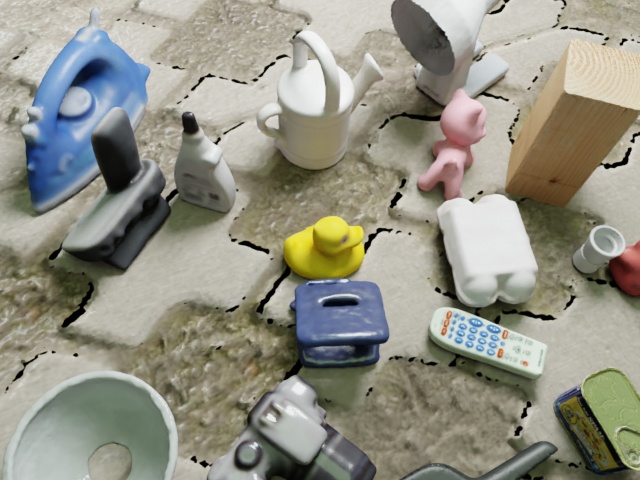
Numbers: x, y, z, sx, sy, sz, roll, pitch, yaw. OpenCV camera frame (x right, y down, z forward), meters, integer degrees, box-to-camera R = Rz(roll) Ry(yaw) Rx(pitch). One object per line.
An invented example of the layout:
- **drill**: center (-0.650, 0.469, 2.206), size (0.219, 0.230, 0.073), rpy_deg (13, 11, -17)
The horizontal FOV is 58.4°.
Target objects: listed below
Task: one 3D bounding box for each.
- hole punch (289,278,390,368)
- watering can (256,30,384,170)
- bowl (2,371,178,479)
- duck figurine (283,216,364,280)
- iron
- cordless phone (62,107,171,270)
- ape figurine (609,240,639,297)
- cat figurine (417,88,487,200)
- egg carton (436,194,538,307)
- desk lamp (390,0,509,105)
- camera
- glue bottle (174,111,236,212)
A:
- **hole punch**: center (0.020, 0.089, 0.662), size (0.108, 0.091, 0.101), rpy_deg (-2, 62, -4)
- **watering can**: center (-0.001, -0.192, 0.750), size (0.100, 0.194, 0.173), rpy_deg (37, 67, 16)
- **bowl**: center (-0.224, 0.225, 0.586), size (0.167, 0.075, 0.167), rpy_deg (1, 62, -3)
- **duck figurine**: center (0.007, 0.003, 0.710), size (0.104, 0.086, 0.077), rpy_deg (-2, 62, -4)
- **iron**: center (-0.327, -0.174, 0.750), size (0.118, 0.141, 0.258), rpy_deg (16, 63, 5)
- **cordless phone**: center (-0.254, -0.060, 0.671), size (0.094, 0.185, 0.148), rpy_deg (22, 63, 8)
- **ape figurine**: center (0.412, 0.024, 0.719), size (0.077, 0.092, 0.076), rpy_deg (21, 63, 8)
- **cat figurine**: center (0.187, -0.135, 0.775), size (0.067, 0.118, 0.128), rpy_deg (19, 63, 7)
- **egg carton**: center (0.210, 0.013, 0.726), size (0.107, 0.069, 0.150), rpy_deg (-6, 63, -7)
- **desk lamp**: center (0.194, -0.293, 0.803), size (0.203, 0.213, 0.117), rpy_deg (-37, 70, -20)
- **camera**: center (-0.021, 0.229, 0.581), size (0.136, 0.101, 0.143), rpy_deg (34, 66, 14)
- **glue bottle**: center (-0.147, -0.098, 0.703), size (0.078, 0.173, 0.037), rpy_deg (17, 63, 6)
